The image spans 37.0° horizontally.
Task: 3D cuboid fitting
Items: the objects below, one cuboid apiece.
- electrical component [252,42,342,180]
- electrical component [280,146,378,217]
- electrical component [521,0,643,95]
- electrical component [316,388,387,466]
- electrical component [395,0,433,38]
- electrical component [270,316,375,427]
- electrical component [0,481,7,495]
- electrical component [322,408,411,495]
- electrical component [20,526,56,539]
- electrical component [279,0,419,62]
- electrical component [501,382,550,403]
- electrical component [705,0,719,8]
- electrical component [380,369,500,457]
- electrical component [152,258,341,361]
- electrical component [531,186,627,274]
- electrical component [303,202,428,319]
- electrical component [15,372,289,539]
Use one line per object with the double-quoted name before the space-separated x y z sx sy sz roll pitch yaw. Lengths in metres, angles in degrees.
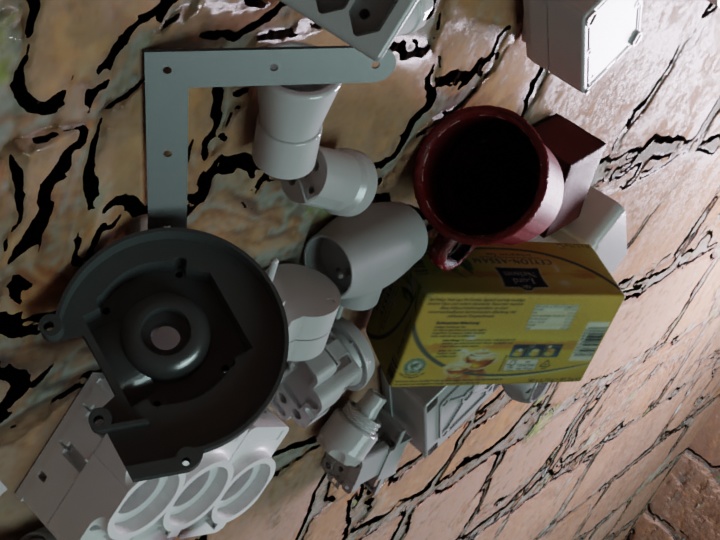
"electrical component" -0.036 -0.079 0.558 0.044 0.044 0.065 -33 153 -34
"electrical component" -0.018 -0.053 0.624 0.046 0.040 0.040 6 120 -54
"electrical component" 0.143 -0.175 0.701 0.062 0.061 0.096 -45 154 -13
"electrical component" -0.003 0.126 0.881 0.062 0.043 0.043 -54 155 4
"electrical component" 0.008 -0.136 0.561 0.061 0.035 0.035 -26 145 -38
"electrical component" -0.027 0.067 0.741 0.057 0.058 0.078 -32 168 -34
"electrical component" -0.212 0.087 0.460 0.079 0.063 0.121 -41 153 -21
"electrical component" 0.004 0.160 0.938 0.064 0.042 0.081 -20 140 -45
"electrical component" -0.188 0.174 0.640 0.048 0.048 0.062 -53 147 4
"electrical component" -0.017 -0.138 0.483 0.047 0.083 0.075 -57 -168 12
"electrical component" 0.149 0.070 0.927 0.079 0.044 0.077 -55 158 -9
"electrical component" 0.282 -0.235 0.836 0.138 0.074 0.052 -3 127 -58
"electrical component" 0.075 0.094 0.951 0.109 0.056 0.108 -41 153 -21
"electrical component" -0.065 0.025 0.632 0.138 0.052 0.073 -22 142 -45
"electrical component" 0.187 -0.030 0.947 0.057 0.078 0.113 -50 155 -9
"electrical component" 0.000 0.000 0.718 0.077 0.043 0.079 -25 144 -43
"electrical component" -0.118 0.118 0.658 0.089 0.062 0.150 -56 154 10
